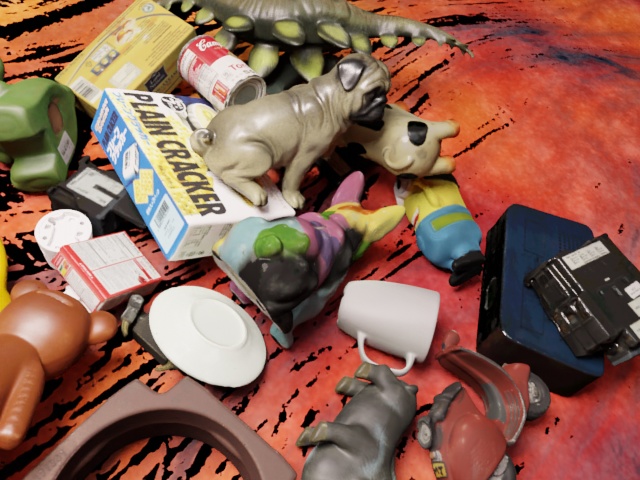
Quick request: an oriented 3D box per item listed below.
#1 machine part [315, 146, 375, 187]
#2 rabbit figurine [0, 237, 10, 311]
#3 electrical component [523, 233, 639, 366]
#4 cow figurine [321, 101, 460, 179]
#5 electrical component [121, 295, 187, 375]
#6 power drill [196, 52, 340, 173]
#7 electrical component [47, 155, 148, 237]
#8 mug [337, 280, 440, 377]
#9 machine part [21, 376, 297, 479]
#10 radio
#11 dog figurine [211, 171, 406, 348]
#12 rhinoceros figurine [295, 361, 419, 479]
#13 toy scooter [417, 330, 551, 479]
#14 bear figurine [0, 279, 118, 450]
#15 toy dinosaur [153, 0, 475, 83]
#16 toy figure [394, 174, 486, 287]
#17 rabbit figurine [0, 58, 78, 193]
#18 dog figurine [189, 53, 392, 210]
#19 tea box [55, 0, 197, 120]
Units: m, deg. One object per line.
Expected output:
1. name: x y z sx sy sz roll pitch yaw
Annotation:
1. machine part: 0.055 -0.124 0.780 0.139 0.039 0.084 -31 60 -29
2. rabbit figurine: -0.361 0.062 0.505 0.173 0.122 0.162 27 42 -13
3. electrical component: 0.318 0.070 0.611 0.115 0.058 0.134 -17 64 -25
4. cow figurine: 0.068 -0.136 0.692 0.127 0.085 0.195 -16 36 -32
5. electrical component: -0.158 0.096 0.559 0.102 0.045 0.078 44 58 16
6. power drill: -0.057 -0.207 0.789 0.232 0.086 0.207 39 62 16
7. electrical component: -0.246 -0.042 0.631 0.119 0.047 0.075 25 53 2
8. mug: 0.072 0.097 0.608 0.107 0.080 0.109 16 60 9
9. machine part: -0.133 0.236 0.443 0.201 0.087 0.201 36 56 12
10. radio: 0.278 0.066 0.685 0.131 0.073 0.230 19 51 -1
11. dog figurine: -0.001 -0.002 0.597 0.109 0.191 0.219 39 70 21
12. rhinoceros figurine: 0.035 0.211 0.521 0.112 0.073 0.190 36 52 -2
13. toy scooter: 0.158 0.174 0.564 0.135 0.075 0.184 47 55 2
14. bear figurine: -0.265 0.119 0.435 0.120 0.131 0.196 24 17 -1
15. toy dinosaur: -0.023 -0.314 0.763 0.472 0.105 0.198 1 62 3
16. toy figure: 0.161 -0.028 0.715 0.089 0.082 0.180 -2 51 -31
17. rabbit figurine: -0.387 -0.145 0.626 0.170 0.121 0.159 -3 58 0
18. dog figurine: -0.029 -0.141 0.590 0.172 0.190 0.121 -2 50 -54
19. tea box: -0.250 -0.230 0.719 0.098 0.068 0.169 37 74 11
